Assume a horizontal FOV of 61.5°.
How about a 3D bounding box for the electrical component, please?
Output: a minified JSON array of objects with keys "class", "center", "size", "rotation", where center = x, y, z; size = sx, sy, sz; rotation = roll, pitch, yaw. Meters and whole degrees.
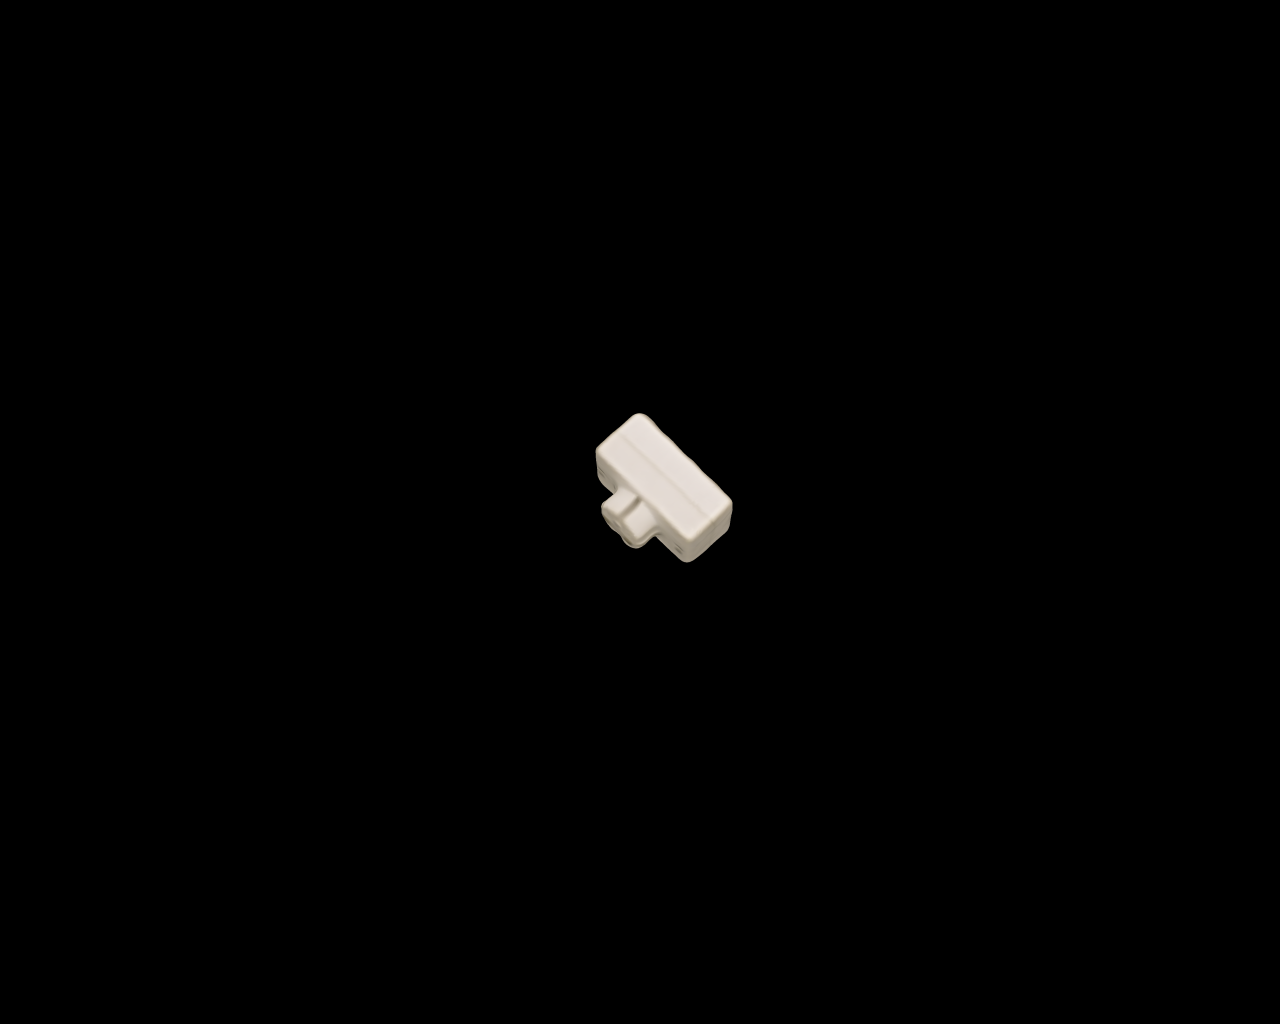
[{"class":"electrical component","center":[0.001,-0.003,0.650],"size":[0.076,0.083,0.047],"rotation":[-41,-15,-14]}]
